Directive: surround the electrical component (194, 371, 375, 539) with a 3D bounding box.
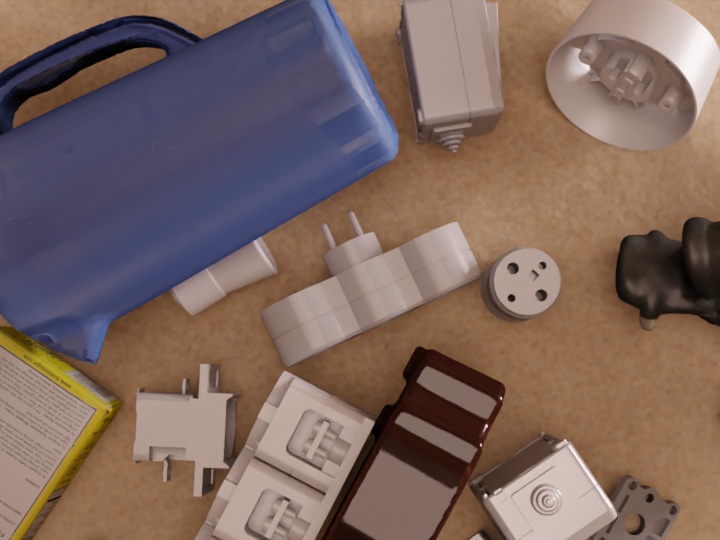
[{"bbox_3d":[-0.053,0.142,0.650,0.062,0.089,0.150,27,85,3],"label":"electrical component"}]

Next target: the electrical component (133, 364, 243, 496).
[{"bbox_3d":[-0.109,0.099,0.678,0.064,0.042,0.081,2,84,2],"label":"electrical component"}]

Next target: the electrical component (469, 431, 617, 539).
[{"bbox_3d":[0.111,0.141,0.646,0.062,0.096,0.061,-34,86,-3],"label":"electrical component"}]

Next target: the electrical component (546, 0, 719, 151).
[{"bbox_3d":[0.172,-0.125,0.674,0.099,0.099,0.064,32,79,3],"label":"electrical component"}]

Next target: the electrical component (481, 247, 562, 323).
[{"bbox_3d":[0.101,0.010,0.679,0.045,0.055,0.045,0,85,0],"label":"electrical component"}]

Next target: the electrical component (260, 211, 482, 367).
[{"bbox_3d":[0.000,0.000,0.682,0.138,0.052,0.073,-25,85,-3],"label":"electrical component"}]

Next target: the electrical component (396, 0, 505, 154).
[{"bbox_3d":[0.061,-0.123,0.689,0.061,0.061,0.096,-9,85,-1],"label":"electrical component"}]

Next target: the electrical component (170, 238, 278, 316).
[{"bbox_3d":[-0.091,0.000,0.689,0.065,0.044,0.044,-32,85,2],"label":"electrical component"}]
